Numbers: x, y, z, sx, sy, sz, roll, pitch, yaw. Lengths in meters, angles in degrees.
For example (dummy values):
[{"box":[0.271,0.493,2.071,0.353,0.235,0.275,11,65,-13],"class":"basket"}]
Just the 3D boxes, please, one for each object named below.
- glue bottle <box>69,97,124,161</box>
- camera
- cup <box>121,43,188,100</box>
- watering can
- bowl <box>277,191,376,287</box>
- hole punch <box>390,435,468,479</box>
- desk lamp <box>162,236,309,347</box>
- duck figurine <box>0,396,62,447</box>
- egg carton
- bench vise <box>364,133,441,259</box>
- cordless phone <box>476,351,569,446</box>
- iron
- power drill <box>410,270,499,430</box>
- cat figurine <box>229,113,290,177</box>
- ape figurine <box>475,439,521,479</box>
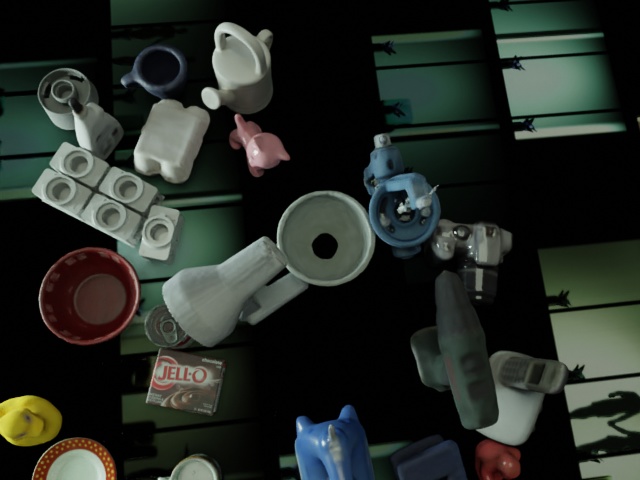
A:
[{"box":[-0.384,-0.195,0.962,0.037,0.173,0.078,32,77,5],"class":"glue bottle"},{"box":[0.256,0.040,0.982,0.143,0.101,0.137,6,77,-2],"class":"camera"},{"box":[-0.289,-0.284,1.028,0.118,0.095,0.091,-22,79,-8],"class":"cup"},{"box":[-0.136,-0.297,0.990,0.101,0.194,0.173,12,76,0],"class":"watering can"},{"box":[0.009,0.004,0.989,0.167,0.074,0.167,1,77,-3],"class":"bowl"},{"box":[0.178,0.372,0.905,0.109,0.091,0.101,-22,79,-8],"class":"hole punch"},{"box":[-0.125,0.071,0.894,0.203,0.213,0.118,-34,81,-10],"class":"desk lamp"},{"box":[-0.467,0.283,0.890,0.104,0.086,0.077,14,76,0],"class":"duck figurine"},{"box":[-0.263,-0.176,1.018,0.107,0.069,0.150,16,76,1],"class":"egg carton"},{"box":[0.122,-0.082,0.941,0.121,0.219,0.207,-32,80,-10],"class":"bench vise"},{"box":[0.315,0.247,0.894,0.094,0.185,0.148,21,77,2],"class":"cordless phone"},{"box":[0.037,0.391,0.866,0.118,0.141,0.258,-12,78,-6],"class":"iron"},{"box":[0.204,0.173,0.893,0.075,0.208,0.229,-15,78,-6],"class":"power drill"},{"box":[-0.108,-0.167,1.000,0.067,0.117,0.128,-37,81,-10],"class":"cat figurine"},{"box":[0.289,0.358,0.914,0.078,0.092,0.076,-23,79,-8],"class":"ape figurine"}]
